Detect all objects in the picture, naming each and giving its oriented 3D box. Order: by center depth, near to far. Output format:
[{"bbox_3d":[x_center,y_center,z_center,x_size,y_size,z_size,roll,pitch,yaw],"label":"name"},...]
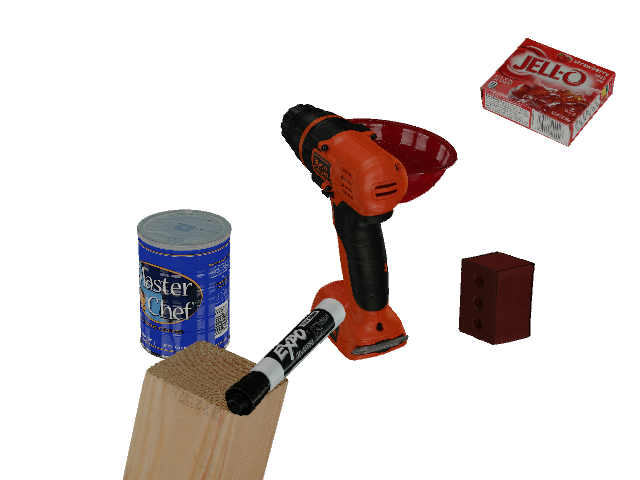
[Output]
[{"bbox_3d":[-0.020,0.068,0.635,0.020,0.020,0.120,0,23,31],"label":"marker"},{"bbox_3d":[0.018,-0.010,0.883,0.057,0.188,0.185,-15,27,-16],"label":"power drill"},{"bbox_3d":[-0.107,0.202,0.896,0.090,0.206,0.090,22,21,20],"label":"wood block"},{"bbox_3d":[0.193,-0.129,0.910,0.089,0.073,0.030,30,-28,28],"label":"gelatin box"},{"bbox_3d":[0.172,0.056,1.047,0.051,0.078,0.053,-11,19,-34],"label":"foam brick"},{"bbox_3d":[-0.151,0.049,1.190,0.103,0.140,0.103,2,23,-1],"label":"coffee can"},{"bbox_3d":[0.070,-0.085,1.209,0.162,0.055,0.162,6,27,-3],"label":"bowl"}]
